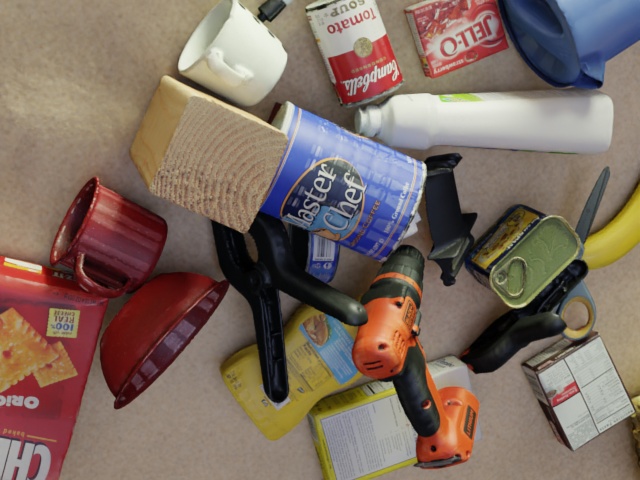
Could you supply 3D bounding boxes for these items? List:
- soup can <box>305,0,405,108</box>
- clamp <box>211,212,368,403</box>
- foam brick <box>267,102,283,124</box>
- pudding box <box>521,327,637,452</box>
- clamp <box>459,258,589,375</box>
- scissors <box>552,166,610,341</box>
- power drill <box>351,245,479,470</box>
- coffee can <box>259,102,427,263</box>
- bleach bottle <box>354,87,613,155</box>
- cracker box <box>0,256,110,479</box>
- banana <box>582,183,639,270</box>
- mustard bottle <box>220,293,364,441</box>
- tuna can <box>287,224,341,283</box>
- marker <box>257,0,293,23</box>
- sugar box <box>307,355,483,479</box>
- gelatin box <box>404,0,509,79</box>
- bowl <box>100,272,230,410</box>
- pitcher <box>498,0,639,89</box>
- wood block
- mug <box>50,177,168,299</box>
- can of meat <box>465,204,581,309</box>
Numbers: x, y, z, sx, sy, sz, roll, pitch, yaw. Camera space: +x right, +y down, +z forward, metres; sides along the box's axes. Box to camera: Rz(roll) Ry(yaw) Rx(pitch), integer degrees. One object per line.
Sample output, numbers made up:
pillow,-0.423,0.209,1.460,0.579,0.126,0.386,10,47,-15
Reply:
soup can,0.034,-0.188,1.034,0.068,0.068,0.102,-24,106,-8
clamp,-0.052,0.046,1.034,0.036,0.210,0.165,-13,148,-44
foam brick,-0.014,-0.097,1.051,0.078,0.051,0.053,19,97,-17
pudding box,0.291,0.167,1.195,0.090,0.039,0.113,-30,107,-8
clamp,0.215,0.085,1.122,0.039,0.172,0.120,49,48,-2
scissors,0.284,0.027,1.141,0.096,0.016,0.202,32,110,-3
power drill,0.097,0.117,1.056,0.057,0.184,0.187,-16,117,27
coffee can,0.012,-0.052,0.978,0.140,0.103,0.103,23,96,-10
bleach bottle,0.157,-0.119,1.066,0.250,0.103,0.068,-1,101,-12
cracker box,-0.308,0.127,1.020,0.164,0.072,0.214,15,99,-16
banana,0.334,-0.029,1.162,0.198,0.037,0.069,-42,110,-2
mustard bottle,-0.002,0.115,1.100,0.191,0.058,0.096,-36,103,-3
tuna can,-0.007,0.001,1.058,0.033,0.086,0.086,1,102,-16
marker,-0.014,-0.254,1.032,0.121,0.020,0.020,-43,109,-1
sugar box,0.080,0.195,1.147,0.176,0.048,0.093,-17,106,-13
gelatin box,0.138,-0.212,1.074,0.089,0.030,0.073,-22,107,-8
bowl,-0.159,0.084,1.018,0.055,0.162,0.162,40,91,5
pitcher,0.301,-0.272,1.058,0.242,0.145,0.149,-30,120,-9
wood block,-0.105,-0.083,0.950,0.090,0.206,0.090,23,96,-18
mug,-0.197,0.007,1.001,0.081,0.117,0.093,28,126,-23
can of meat,0.207,0.014,1.115,0.102,0.084,0.057,-44,109,-1
